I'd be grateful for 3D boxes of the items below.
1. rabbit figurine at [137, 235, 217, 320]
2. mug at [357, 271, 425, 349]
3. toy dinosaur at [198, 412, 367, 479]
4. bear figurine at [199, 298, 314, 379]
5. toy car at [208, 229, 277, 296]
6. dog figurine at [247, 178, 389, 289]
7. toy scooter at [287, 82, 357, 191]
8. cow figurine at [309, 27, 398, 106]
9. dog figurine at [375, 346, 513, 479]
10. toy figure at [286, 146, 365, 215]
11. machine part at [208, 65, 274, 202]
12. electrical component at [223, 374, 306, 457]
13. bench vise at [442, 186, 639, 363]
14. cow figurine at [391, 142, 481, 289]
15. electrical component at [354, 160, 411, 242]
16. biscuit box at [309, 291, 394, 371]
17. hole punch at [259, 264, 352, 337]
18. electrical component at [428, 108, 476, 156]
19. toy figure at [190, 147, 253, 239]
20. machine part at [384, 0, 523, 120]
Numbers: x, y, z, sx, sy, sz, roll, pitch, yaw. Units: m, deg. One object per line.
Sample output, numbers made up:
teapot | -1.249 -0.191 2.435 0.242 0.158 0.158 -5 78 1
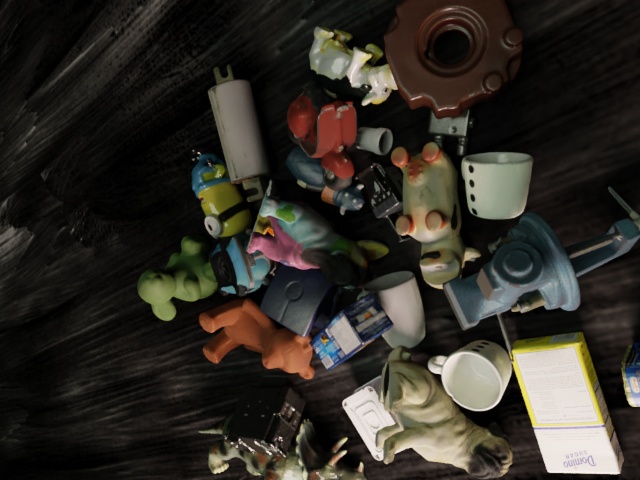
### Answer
rabbit figurine | -0.291 0.078 1.051 0.159 0.170 0.121 -46 72 32
mug | 0.110 0.113 0.830 0.110 0.081 0.107 -16 98 35
toy dinosaur | -0.109 0.389 1.026 0.405 0.131 0.192 19 98 36
bear figurine | -0.109 0.190 0.976 0.196 0.132 0.120 31 134 32
toy car | -0.132 0.043 0.971 0.162 0.103 0.109 -27 81 61
dog figurine | -0.002 -0.003 0.879 0.219 0.192 0.108 23 114 -7
toy scooter | 0.006 -0.175 0.807 0.135 0.075 0.184 98 149 -51
cow figurine | 0.054 -0.244 0.802 0.167 0.068 0.098 39 125 26
dog figurine | 0.186 0.252 0.789 0.191 0.121 0.172 5 93 -2
toy figure | 0.013 -0.097 0.869 0.155 0.058 0.064 40 120 19
machine part | -0.139 -0.189 0.947 0.079 0.079 0.243 -15 91 37
electrical component | -0.094 0.305 0.950 0.115 0.134 0.058 -10 133 34
bench vise | 0.276 0.035 0.648 0.241 0.223 0.129 -23 59 4
cow figurine | 0.162 -0.029 0.751 0.086 0.127 0.195 -10 79 36
electrical component | 0.109 -0.059 0.797 0.048 0.075 0.119 -38 73 35
biscuit box | 0.043 0.148 0.840 0.059 0.063 0.202 56 155 12
hole punch | -0.031 0.095 0.923 0.142 0.092 0.115 27 110 33
electrical component | 0.186 -0.166 0.752 0.063 0.021 0.094 12 106 33
toy figure | -0.187 -0.086 0.999 0.089 0.082 0.180 -19 80 6
machine part | 0.169 -0.248 0.694 0.180 0.056 0.179 0 92 16
